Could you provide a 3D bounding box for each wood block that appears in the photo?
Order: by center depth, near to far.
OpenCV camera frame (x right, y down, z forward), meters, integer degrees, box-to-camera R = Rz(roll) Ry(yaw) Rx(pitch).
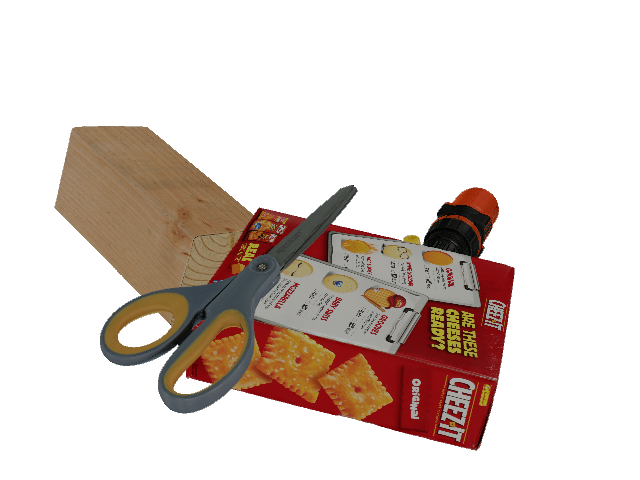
[{"bbox_3d":[-0.148,-0.020,0.977,0.090,0.091,0.206,-6,34,-44],"label":"wood block"}]

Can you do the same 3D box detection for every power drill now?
[{"bbox_3d":[0.124,0.056,1.056,0.057,0.188,0.184,19,28,17],"label":"power drill"}]

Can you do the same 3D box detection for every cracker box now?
[{"bbox_3d":[0.027,0.060,0.794,0.214,0.072,0.164,13,29,8],"label":"cracker box"}]

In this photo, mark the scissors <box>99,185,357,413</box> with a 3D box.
[{"bbox_3d":[-0.055,0.021,0.626,0.096,0.016,0.201,11,42,17],"label":"scissors"}]

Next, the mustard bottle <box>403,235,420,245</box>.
[{"bbox_3d":[0.109,0.085,1.255,0.096,0.192,0.058,-1,23,6],"label":"mustard bottle"}]
